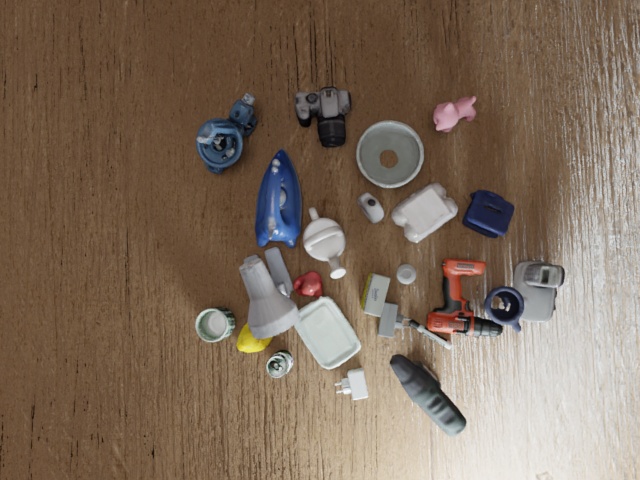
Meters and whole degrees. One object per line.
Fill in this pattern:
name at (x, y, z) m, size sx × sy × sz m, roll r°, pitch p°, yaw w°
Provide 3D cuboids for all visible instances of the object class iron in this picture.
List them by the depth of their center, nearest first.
iron at (-0.108, -0.112, 1.408) m, size 0.118 × 0.141 × 0.258 m, roll 1°, pitch 87°, yaw 4°

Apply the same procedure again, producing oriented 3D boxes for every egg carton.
egg carton at (0.258, -0.070, 1.421) m, size 0.150 × 0.069 × 0.107 m, roll -37°, pitch 85°, yaw 1°

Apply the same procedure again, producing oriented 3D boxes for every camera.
camera at (0.011, -0.305, 1.433) m, size 0.143 × 0.101 × 0.137 m, roll -5°, pitch 86°, yaw 3°

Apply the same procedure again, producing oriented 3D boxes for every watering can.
watering can at (0.015, 0.004, 1.368) m, size 0.101 × 0.194 × 0.173 m, roll -45°, pitch 85°, yaw 0°

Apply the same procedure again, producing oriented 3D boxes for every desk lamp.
desk lamp at (-0.127, 0.122, 1.359) m, size 0.118 × 0.213 × 0.203 m, roll -22°, pitch 85°, yaw 2°

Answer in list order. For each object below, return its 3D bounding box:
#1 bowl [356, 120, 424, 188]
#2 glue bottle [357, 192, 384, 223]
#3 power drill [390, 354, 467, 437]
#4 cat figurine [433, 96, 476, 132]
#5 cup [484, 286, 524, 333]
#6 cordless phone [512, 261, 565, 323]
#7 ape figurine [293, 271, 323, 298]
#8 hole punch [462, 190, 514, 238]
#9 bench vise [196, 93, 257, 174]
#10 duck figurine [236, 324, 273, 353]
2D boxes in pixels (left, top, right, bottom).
bowl at (0.173, -0.209, 1.431) m, size 0.167 × 0.075 × 0.167 m, roll 0°, pitch 87°, yaw 3°
glue bottle at (0.122, -0.083, 1.377) m, size 0.037 × 0.173 × 0.078 m, roll -41°, pitch 85°, yaw 1°
power drill at (0.238, 0.345, 1.327) m, size 0.075 × 0.208 × 0.229 m, roll -43°, pitch 85°, yaw 0°
cat figurine at (0.327, -0.315, 1.407) m, size 0.128 × 0.118 × 0.067 m, roll -29°, pitch 85°, yaw 1°
cup at (0.443, 0.167, 1.383) m, size 0.091 × 0.095 × 0.118 m, roll -30°, pitch 85°, yaw 1°
cordless phone at (0.516, 0.121, 1.336) m, size 0.094 × 0.185 × 0.148 m, roll 3°, pitch 87°, yaw 4°
ape figurine at (-0.027, 0.114, 1.415) m, size 0.078 × 0.092 × 0.076 m, roll 38°, pitch 89°, yaw 5°
hole punch at (0.412, -0.067, 1.401) m, size 0.108 × 0.091 × 0.101 m, roll 24°, pitch 88°, yaw 5°
bench vise at (-0.239, -0.274, 1.386) m, size 0.121 × 0.220 × 0.207 m, roll 14°, pitch 87°, yaw 4°
duck figurine at (-0.163, 0.239, 1.418) m, size 0.104 × 0.086 × 0.077 m, roll -36°, pitch 85°, yaw 1°
